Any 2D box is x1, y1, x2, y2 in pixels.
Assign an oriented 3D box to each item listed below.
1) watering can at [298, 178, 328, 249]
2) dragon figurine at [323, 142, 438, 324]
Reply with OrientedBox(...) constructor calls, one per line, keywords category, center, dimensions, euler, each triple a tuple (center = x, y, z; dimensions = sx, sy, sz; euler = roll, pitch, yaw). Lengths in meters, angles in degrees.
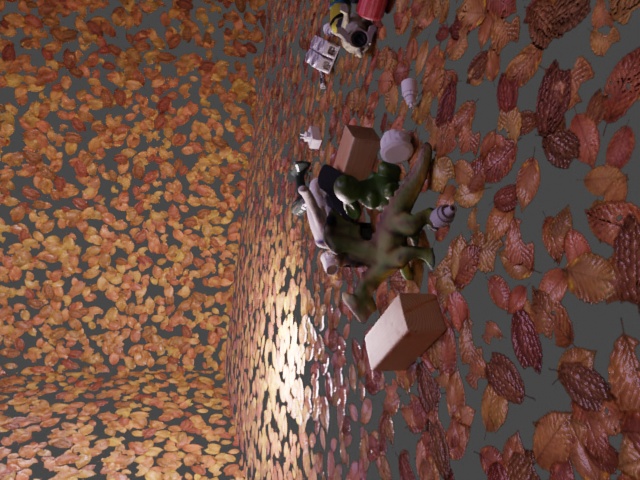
OrientedBox(category="watering can", center=(0.005, -0.079, 1.566), dimensions=(0.350, 0.103, 0.224), euler=(-28, -76, -74))
OrientedBox(category="dragon figurine", center=(0.128, -0.021, 1.152), dimensions=(0.122, 0.243, 0.410), euler=(-176, 89, -77))
